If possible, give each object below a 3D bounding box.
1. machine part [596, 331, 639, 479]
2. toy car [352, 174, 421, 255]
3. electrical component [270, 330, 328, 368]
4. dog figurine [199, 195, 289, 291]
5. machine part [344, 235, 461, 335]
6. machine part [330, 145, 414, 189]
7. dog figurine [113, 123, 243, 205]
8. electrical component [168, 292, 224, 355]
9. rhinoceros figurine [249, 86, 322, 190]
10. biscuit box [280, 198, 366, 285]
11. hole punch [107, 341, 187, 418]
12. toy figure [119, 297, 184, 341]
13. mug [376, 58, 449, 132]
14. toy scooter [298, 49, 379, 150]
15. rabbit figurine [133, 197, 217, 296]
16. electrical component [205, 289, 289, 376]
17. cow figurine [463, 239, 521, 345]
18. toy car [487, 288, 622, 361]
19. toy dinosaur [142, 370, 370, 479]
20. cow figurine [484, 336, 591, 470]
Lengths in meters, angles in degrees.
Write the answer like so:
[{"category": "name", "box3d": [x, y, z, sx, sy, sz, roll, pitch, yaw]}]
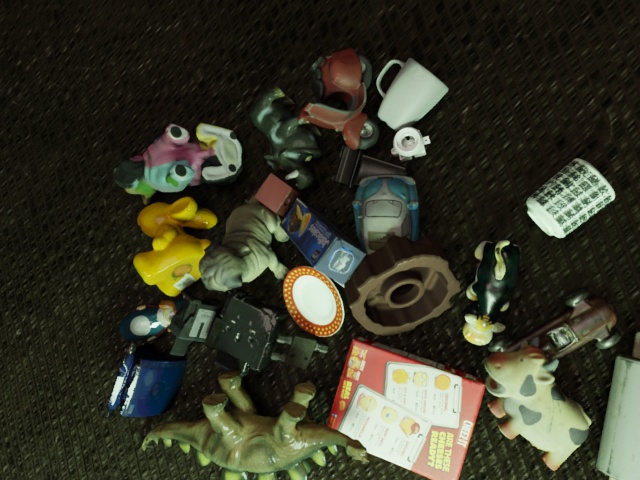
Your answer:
[{"category": "machine part", "box3d": [0.448, 0.252, 0.760, 0.079, 0.079, 0.243, 10, 87, 17]}, {"category": "toy car", "box3d": [0.102, -0.020, 0.854, 0.109, 0.103, 0.161, 3, 108, 16]}, {"category": "electrical component", "box3d": [-0.034, 0.190, 0.919, 0.094, 0.021, 0.063, 14, 106, -14]}, {"category": "dog figurine", "box3d": [-0.135, -0.001, 0.893, 0.121, 0.190, 0.172, -20, 79, 14]}, {"category": "machine part", "box3d": [0.125, 0.072, 0.828, 0.179, 0.179, 0.056, -32, 42, 12]}, {"category": "machine part", "box3d": [0.092, -0.116, 0.916, 0.139, 0.039, 0.084, 20, 86, 18]}, {"category": "dog figurine", "box3d": [-0.268, -0.131, 0.994, 0.219, 0.191, 0.108, -16, 83, 49]}, {"category": "electrical component", "box3d": [-0.229, 0.157, 0.961, 0.048, 0.074, 0.119, 22, 88, 46]}, {"category": "rhinoceros figurine", "box3d": [-0.059, -0.177, 0.946, 0.112, 0.073, 0.190, -35, 77, 9]}, {"category": "biscuit box", "box3d": [-0.002, -0.003, 0.856, 0.062, 0.203, 0.059, 33, 96, -27]}, {"category": "hole punch", "box3d": [-0.309, 0.255, 0.966, 0.092, 0.116, 0.142, 22, 92, 9]}, {"category": "toy figure", "box3d": [-0.296, 0.147, 0.999, 0.155, 0.058, 0.064, -20, 119, 12]}, {"category": "mug", "box3d": [0.138, -0.240, 0.891, 0.110, 0.081, 0.107, 39, 106, 8]}, {"category": "toy scooter", "box3d": [0.024, -0.237, 0.895, 0.135, 0.075, 0.184, -2, 75, -18]}, {"category": "rabbit figurine", "box3d": [-0.273, -0.010, 0.978, 0.162, 0.121, 0.173, -42, 57, 6]}, {"category": "electrical component", "box3d": [-0.131, 0.167, 0.947, 0.115, 0.058, 0.134, 21, 91, 19]}, {"category": "cow figurine", "box3d": [0.263, 0.082, 0.819, 0.068, 0.098, 0.167, 12, 89, 10]}, {"category": "toy car", "box3d": [0.350, 0.153, 0.812, 0.202, 0.053, 0.089, -32, 81, 10]}, {"category": "toy dinosaur", "box3d": [-0.132, 0.327, 0.887, 0.472, 0.105, 0.198, 0, 105, 29]}, {"category": "cow figurine", "box3d": [0.306, 0.223, 0.758, 0.195, 0.085, 0.127, 40, 103, -17]}]
